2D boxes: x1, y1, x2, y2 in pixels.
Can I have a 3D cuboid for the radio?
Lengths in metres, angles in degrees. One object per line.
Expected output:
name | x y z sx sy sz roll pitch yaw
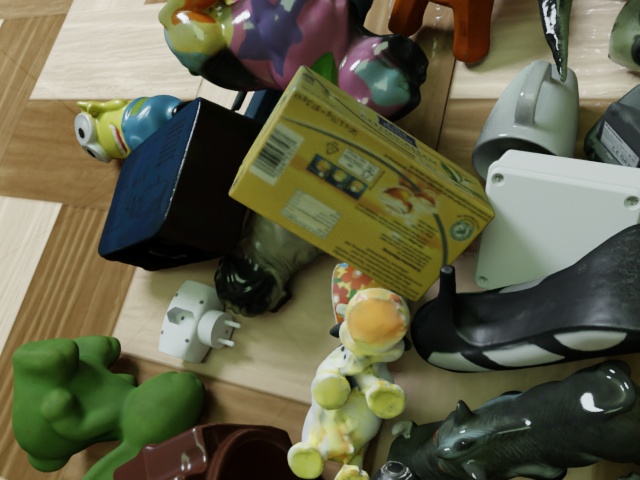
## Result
radio | -0.150 -0.043 0.544 0.230 0.073 0.131 -13 62 54

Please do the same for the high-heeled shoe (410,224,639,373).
high-heeled shoe | 0.187 0.064 0.383 0.249 0.145 0.086 2 51 20

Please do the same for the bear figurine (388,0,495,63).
bear figurine | 0.167 -0.303 0.561 0.120 0.131 0.196 29 62 19

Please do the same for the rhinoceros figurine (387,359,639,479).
rhinoceros figurine | 0.136 0.143 0.380 0.190 0.112 0.073 -30 64 32

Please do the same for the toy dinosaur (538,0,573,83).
toy dinosaur | 0.245 -0.332 0.468 0.192 0.131 0.405 36 71 9

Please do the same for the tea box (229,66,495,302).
tea box | 0.031 -0.039 0.404 0.098 0.169 0.068 -52 17 26

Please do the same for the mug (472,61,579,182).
mug | 0.186 -0.110 0.471 0.081 0.109 0.107 11 61 31

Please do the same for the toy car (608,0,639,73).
toy car | 0.354 -0.165 0.446 0.202 0.056 0.073 21 73 27

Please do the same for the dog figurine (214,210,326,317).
dog figurine | -0.003 -0.004 0.529 0.172 0.121 0.190 16 114 -7

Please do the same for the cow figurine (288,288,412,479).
cow figurine | 0.031 0.106 0.427 0.068 0.098 0.167 19 107 3

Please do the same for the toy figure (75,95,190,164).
toy figure | -0.219 -0.136 0.663 0.180 0.089 0.082 -1 99 25

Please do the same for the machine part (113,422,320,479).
machine part | -0.050 0.236 0.372 0.087 0.201 0.201 -30 61 11

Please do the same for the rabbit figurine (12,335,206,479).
rabbit figurine | -0.199 0.170 0.517 0.170 0.121 0.159 2 73 8

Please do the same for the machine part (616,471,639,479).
machine part | 0.261 0.162 0.348 0.139 0.084 0.039 -11 42 10

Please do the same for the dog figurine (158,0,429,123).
dog figurine | -0.016 -0.150 0.477 0.191 0.108 0.219 -31 91 20

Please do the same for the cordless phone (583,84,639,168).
cordless phone | 0.327 -0.079 0.421 0.184 0.088 0.147 -24 60 0

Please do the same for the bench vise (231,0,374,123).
bench vise | -0.048 -0.194 0.597 0.224 0.129 0.240 38 112 16
